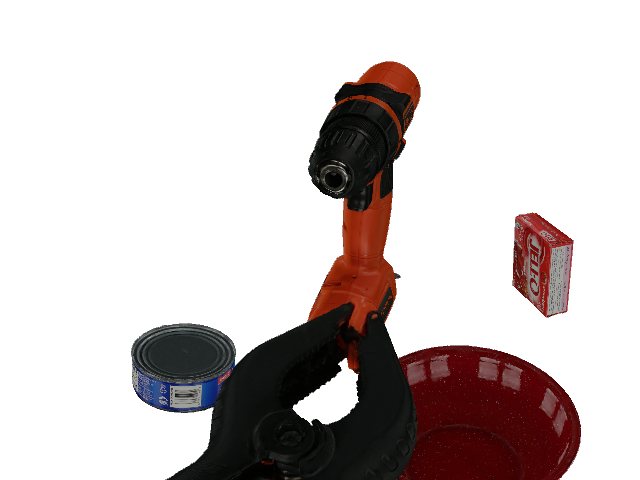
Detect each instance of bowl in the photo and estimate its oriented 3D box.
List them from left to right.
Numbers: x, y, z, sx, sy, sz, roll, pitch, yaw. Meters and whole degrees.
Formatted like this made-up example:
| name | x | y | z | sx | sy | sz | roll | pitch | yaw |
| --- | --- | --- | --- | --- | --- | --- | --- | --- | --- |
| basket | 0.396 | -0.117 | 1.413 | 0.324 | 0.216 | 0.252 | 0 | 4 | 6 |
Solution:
| name | x | y | z | sx | sy | sz | roll | pitch | yaw |
| --- | --- | --- | --- | --- | --- | --- | --- | --- | --- |
| bowl | 0.107 | 0.149 | 0.789 | 0.162 | 0.055 | 0.162 | -1 | 35 | 0 |

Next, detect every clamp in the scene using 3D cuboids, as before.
| name | x | y | z | sx | sy | sz | roll | pitch | yaw |
| --- | --- | --- | --- | --- | --- | --- | --- | --- | --- |
| clamp | -0.004 | 0.090 | 0.390 | 0.120 | 0.039 | 0.171 | 26 | 50 | 18 |

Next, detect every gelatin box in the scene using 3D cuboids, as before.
| name | x | y | z | sx | sy | sz | roll | pitch | yaw |
| --- | --- | --- | --- | --- | --- | --- | --- | --- | --- |
| gelatin box | 0.234 | 0.025 | 1.132 | 0.030 | 0.089 | 0.073 | -12 | 29 | -16 |

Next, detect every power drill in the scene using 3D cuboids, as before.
| name | x | y | z | sx | sy | sz | roll | pitch | yaw |
| --- | --- | --- | --- | --- | --- | --- | --- | --- | --- |
| power drill | 0.027 | -0.017 | 0.749 | 0.057 | 0.188 | 0.184 | 13 | 29 | 12 |

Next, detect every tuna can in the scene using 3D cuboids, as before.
| name | x | y | z | sx | sy | sz | roll | pitch | yaw |
| --- | --- | --- | --- | --- | --- | --- | --- | --- | --- |
| tuna can | -0.113 | 0.105 | 0.882 | 0.086 | 0.034 | 0.086 | 4 | 27 | -2 |
